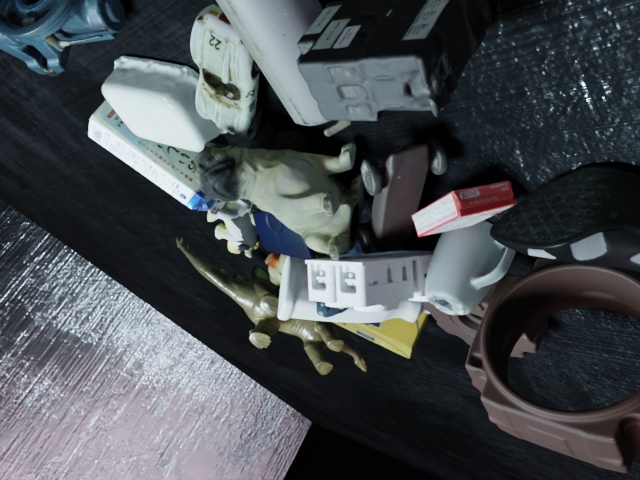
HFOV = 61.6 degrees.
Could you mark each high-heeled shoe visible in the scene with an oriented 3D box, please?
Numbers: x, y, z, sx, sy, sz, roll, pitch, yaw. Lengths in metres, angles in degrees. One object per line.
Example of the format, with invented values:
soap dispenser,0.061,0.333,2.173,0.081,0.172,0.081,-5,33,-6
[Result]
high-heeled shoe,0.289,0.003,0.480,0.145,0.086,0.249,35,158,-25

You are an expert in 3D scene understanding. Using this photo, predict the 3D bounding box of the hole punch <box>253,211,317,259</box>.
hole punch,-0.045,-0.038,0.797,0.142,0.092,0.115,12,147,45

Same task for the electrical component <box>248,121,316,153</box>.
electrical component,-0.047,-0.108,0.704,0.078,0.045,0.102,14,152,37

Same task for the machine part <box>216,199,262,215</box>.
machine part,-0.117,-0.082,0.784,0.039,0.084,0.139,1,-157,-44

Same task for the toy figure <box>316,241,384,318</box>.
toy figure,0.044,0.053,0.782,0.057,0.154,0.064,43,153,-22

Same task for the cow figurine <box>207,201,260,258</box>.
cow figurine,-0.136,-0.021,0.972,0.098,0.068,0.167,18,156,14

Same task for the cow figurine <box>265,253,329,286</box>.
cow figurine,-0.030,0.050,0.966,0.127,0.085,0.195,42,151,-20

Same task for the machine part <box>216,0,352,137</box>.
machine part,-0.030,-0.187,0.479,0.079,0.079,0.243,10,150,40

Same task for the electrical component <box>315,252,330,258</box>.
electrical component,-0.002,-0.003,0.839,0.094,0.063,0.021,18,144,42

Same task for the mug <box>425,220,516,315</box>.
mug,0.180,0.036,0.642,0.080,0.107,0.110,41,158,-26

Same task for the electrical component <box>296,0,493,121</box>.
electrical component,0.049,-0.148,0.413,0.134,0.115,0.058,12,147,37

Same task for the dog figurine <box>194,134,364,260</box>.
dog figurine,-0.049,-0.052,0.680,0.191,0.121,0.172,8,137,19

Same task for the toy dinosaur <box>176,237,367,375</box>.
toy dinosaur,-0.093,0.134,1.084,0.471,0.105,0.199,34,-169,-12

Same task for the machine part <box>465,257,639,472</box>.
machine part,0.276,0.120,0.575,0.201,0.201,0.087,8,145,44

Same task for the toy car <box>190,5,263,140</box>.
toy car,-0.105,-0.180,0.612,0.073,0.056,0.201,30,157,2

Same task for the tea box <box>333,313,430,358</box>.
tea box,0.098,0.120,0.929,0.170,0.098,0.068,22,157,16

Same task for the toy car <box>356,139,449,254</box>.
toy car,0.087,-0.049,0.614,0.202,0.089,0.053,84,168,-62

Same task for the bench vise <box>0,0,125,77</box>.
bench vise,-0.354,-0.282,0.601,0.224,0.129,0.240,12,170,22

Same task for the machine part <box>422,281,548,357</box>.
machine part,0.238,0.108,0.786,0.179,0.056,0.179,26,159,11
